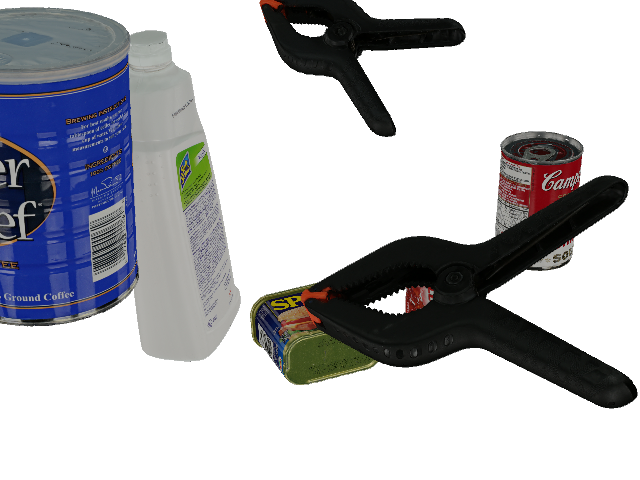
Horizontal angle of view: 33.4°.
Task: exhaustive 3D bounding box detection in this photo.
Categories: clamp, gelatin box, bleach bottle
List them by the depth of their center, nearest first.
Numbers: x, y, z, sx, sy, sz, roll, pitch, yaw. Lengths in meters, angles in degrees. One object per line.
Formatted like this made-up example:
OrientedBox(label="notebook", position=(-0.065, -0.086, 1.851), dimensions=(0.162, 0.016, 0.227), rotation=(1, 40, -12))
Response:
OrientedBox(label="clamp", position=(0.093, 0.026, 0.655), dimensions=(0.210, 0.164, 0.036), rotation=(-1, -42, 25))
OrientedBox(label="bleach bottle", position=(-0.111, -0.036, 0.801), dimensions=(0.068, 0.251, 0.102), rotation=(4, 32, 12))
OrientedBox(label="clamp", position=(0.030, -0.167, 0.880), dimensions=(0.172, 0.120, 0.039), rotation=(38, -23, 22))
OrientedBox(label="gelatin box", position=(0.145, 0.062, 1.361), dimensions=(0.073, 0.089, 0.030), rotation=(20, 35, 37))

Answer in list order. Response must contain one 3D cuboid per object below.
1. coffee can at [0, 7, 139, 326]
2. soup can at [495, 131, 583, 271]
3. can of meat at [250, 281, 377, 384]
OrientedBox(label="coffee can", position=(-0.150, -0.041, 0.565), dimensions=(0.103, 0.140, 0.103), rotation=(2, 28, -1))
OrientedBox(label="soup can", position=(0.185, -0.034, 0.911), dimensions=(0.068, 0.102, 0.068), rotation=(-1, 26, 0))
OrientedBox(label="can of meat", position=(-0.003, 0.085, 0.983), dimensions=(0.102, 0.057, 0.084), rotation=(-12, 27, -19))
